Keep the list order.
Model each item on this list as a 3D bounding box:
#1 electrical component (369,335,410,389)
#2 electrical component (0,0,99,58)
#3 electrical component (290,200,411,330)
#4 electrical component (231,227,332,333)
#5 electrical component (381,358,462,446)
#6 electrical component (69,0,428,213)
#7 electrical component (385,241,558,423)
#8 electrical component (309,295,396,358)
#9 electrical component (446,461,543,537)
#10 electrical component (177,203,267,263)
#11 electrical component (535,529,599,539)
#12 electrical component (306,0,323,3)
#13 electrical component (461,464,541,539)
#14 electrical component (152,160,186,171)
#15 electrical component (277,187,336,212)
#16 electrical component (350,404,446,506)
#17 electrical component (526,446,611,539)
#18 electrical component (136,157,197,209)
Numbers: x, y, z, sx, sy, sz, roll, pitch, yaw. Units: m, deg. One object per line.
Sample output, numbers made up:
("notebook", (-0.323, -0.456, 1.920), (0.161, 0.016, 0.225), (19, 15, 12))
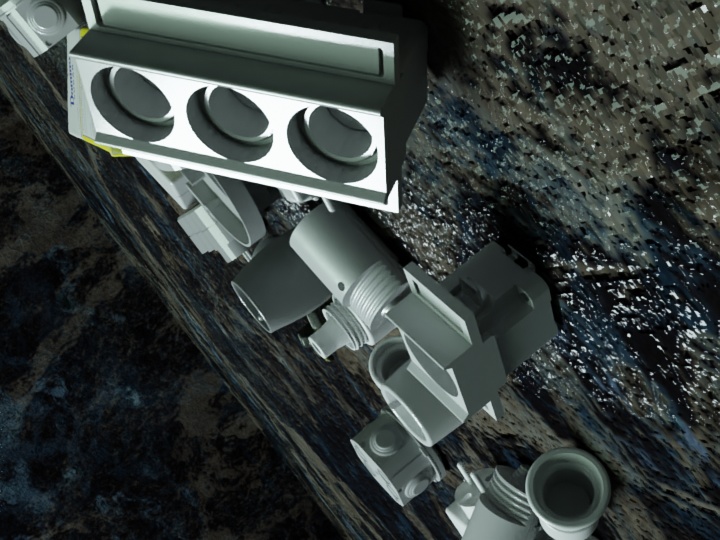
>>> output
("electrical component", (0.030, 0.071, 0.740), (0.040, 0.040, 0.046), (46, 172, 27))
("electrical component", (-0.248, -0.211, 0.855), (0.051, 0.080, 0.080), (52, 168, -23))
("electrical component", (0.000, 0.000, 0.640), (0.081, 0.043, 0.043), (48, 166, 18))
("electrical component", (-0.050, -0.002, 0.731), (0.043, 0.077, 0.079), (58, 166, -25))
("electrical component", (0.046, 0.078, 0.682), (0.055, 0.047, 0.055), (49, 167, 16))
("electrical component", (-0.039, -0.073, 0.415), (0.121, 0.063, 0.078), (13, 139, 15))
("electrical component", (0.052, 0.025, 0.480), (0.042, 0.064, 0.081), (41, 164, 38))
("electrical component", (-0.004, 0.032, 0.698), (0.043, 0.062, 0.043), (49, 167, 15))
("electrical component", (0.092, 0.167, 0.760), (0.076, 0.047, 0.066), (58, 166, -22))
("electrical component", (-0.108, -0.031, 0.910), (0.073, 0.052, 0.138), (54, 167, -9))
("electrical component", (0.133, 0.188, 0.691), (0.044, 0.044, 0.065), (51, 163, 6))
("electrical component", (-0.050, -0.110, 0.494), (0.059, 0.054, 0.095), (36, 159, 52))
("electrical component", (0.094, 0.164, 0.699), (0.043, 0.081, 0.043), (20, -168, -4))
("electrical component", (-0.106, -0.099, 0.655), (0.073, 0.052, 0.138), (61, -175, -36))
("electrical component", (-0.034, -0.063, 0.581), (0.083, 0.047, 0.075), (37, 161, 49))
("electrical component", (0.034, 0.162, 0.942), (0.080, 0.051, 0.080), (49, 167, 16))
("electrical component", (0.115, 0.127, 0.593), (0.044, 0.044, 0.065), (46, 170, 26))
("electrical component", (-0.161, -0.108, 0.901), (0.083, 0.047, 0.075), (44, 165, 32))
